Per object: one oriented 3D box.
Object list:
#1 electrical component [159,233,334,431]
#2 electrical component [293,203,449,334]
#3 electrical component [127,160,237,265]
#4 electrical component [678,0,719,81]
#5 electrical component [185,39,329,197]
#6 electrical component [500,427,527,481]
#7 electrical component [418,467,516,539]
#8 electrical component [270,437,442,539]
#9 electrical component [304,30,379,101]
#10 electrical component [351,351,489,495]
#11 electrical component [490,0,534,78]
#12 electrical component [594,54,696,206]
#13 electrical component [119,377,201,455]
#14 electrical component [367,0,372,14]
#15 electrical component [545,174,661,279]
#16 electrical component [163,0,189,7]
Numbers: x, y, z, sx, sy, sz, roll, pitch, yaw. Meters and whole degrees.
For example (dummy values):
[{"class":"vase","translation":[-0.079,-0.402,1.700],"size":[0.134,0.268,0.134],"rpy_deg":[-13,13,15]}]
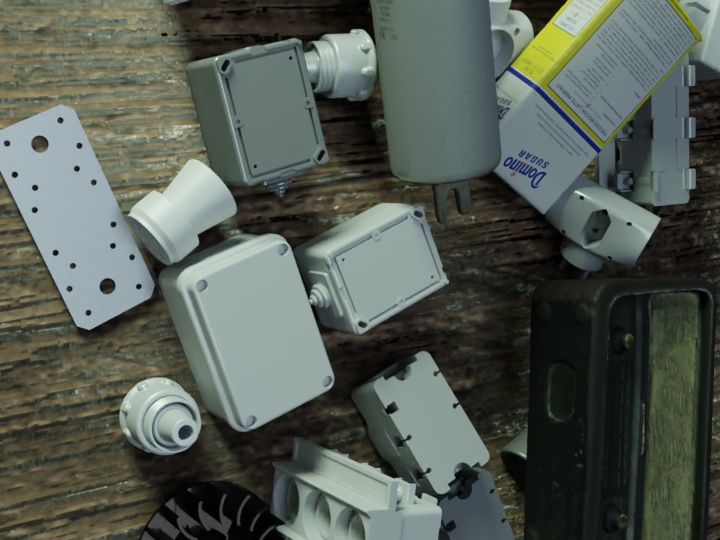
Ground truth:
[{"class":"electrical component","translation":[-0.073,0.039,0.701],"size":[0.078,0.057,0.113],"rpy_deg":[-25,107,-26]},{"class":"electrical component","translation":[0.000,0.000,0.737],"size":[0.096,0.061,0.061],"rpy_deg":[-29,108,-25]},{"class":"electrical component","translation":[-0.112,-0.036,0.677],"size":[0.055,0.045,0.045],"rpy_deg":[-43,114,-20]},{"class":"electrical component","translation":[0.274,-0.208,0.883],"size":[0.076,0.047,0.083],"rpy_deg":[19,85,-30]},{"class":"electrical component","translation":[-0.066,-0.093,0.689],"size":[0.062,0.061,0.096],"rpy_deg":[-20,105,-27]},{"class":"electrical component","translation":[0.147,0.132,0.848],"size":[0.065,0.044,0.044],"rpy_deg":[-48,116,-23]},{"class":"electrical component","translation":[0.075,0.191,0.802],"size":[0.050,0.056,0.089],"rpy_deg":[-30,109,-25]},{"class":"electrical component","translation":[-0.005,0.163,0.716],"size":[0.063,0.121,0.078],"rpy_deg":[5,93,-33]},{"class":"electrical component","translation":[-0.022,-0.136,0.721],"size":[0.062,0.048,0.048],"rpy_deg":[-7,99,-25]},{"class":"electrical component","translation":[0.040,0.110,0.764],"size":[0.050,0.056,0.089],"rpy_deg":[-31,89,-24]},{"class":"electrical component","translation":[0.086,-0.179,0.768],"size":[0.077,0.044,0.079],"rpy_deg":[-9,129,-29]},{"class":"electrical component","translation":[0.227,-0.112,0.857],"size":[0.079,0.063,0.121],"rpy_deg":[-6,98,-30]},{"class":"electrical component","translation":[-0.120,0.095,0.676],"size":[0.048,0.062,0.048],"rpy_deg":[-3,97,-30]},{"class":"electrical component","translation":[0.024,-0.208,0.741],"size":[0.064,0.042,0.081],"rpy_deg":[10,89,-29]},{"class":"electrical component","translation":[0.181,-0.026,0.840],"size":[0.043,0.077,0.079],"rpy_deg":[-44,161,-52]},{"class":"electrical component","translation":[-0.072,-0.222,0.678],"size":[0.138,0.052,0.073],"rpy_deg":[-26,107,-26]}]
